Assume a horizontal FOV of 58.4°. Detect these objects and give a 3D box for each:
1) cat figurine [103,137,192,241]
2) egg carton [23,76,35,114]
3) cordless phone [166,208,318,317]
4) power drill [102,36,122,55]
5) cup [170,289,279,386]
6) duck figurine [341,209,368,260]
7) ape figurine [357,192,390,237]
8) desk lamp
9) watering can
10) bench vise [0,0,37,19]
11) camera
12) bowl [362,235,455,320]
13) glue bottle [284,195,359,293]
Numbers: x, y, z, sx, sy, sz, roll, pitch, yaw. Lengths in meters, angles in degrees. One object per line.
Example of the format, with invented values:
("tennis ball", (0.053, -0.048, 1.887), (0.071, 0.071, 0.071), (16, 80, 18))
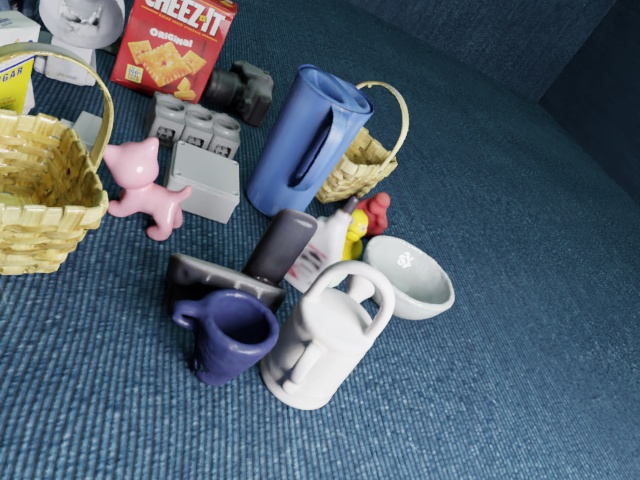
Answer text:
("cat figurine", (-0.233, -0.079, 0.769), (0.128, 0.117, 0.067), (29, 31, -6))
("egg carton", (-0.469, -0.231, 0.814), (0.108, 0.069, 0.150), (5, 40, -38))
("cordless phone", (-0.095, 0.019, 0.691), (0.148, 0.185, 0.094), (18, 33, -23))
("power drill", (-0.386, -0.470, 1.094), (0.230, 0.208, 0.075), (20, 33, -21))
("cup", (-0.116, 0.112, 0.627), (0.118, 0.095, 0.091), (19, 33, -22))
("duck figurine", (0.050, -0.016, 0.973), (0.077, 0.086, 0.104), (28, 31, -8))
("ape figurine", (0.095, -0.050, 1.058), (0.078, 0.092, 0.076), (33, 30, 1))
("desk lamp", (-0.395, -0.364, 0.930), (0.118, 0.213, 0.203), (12, 36, -32))
("watering can", (0.015, 0.097, 0.672), (0.101, 0.194, 0.173), (25, 31, -14))
("bench vise", (-0.549, -0.487, 0.956), (0.121, 0.219, 0.208), (41, 31, 13))
("camera", (-0.174, -0.326, 1.193), (0.137, 0.100, 0.143), (10, 37, -33))
("bowl", (0.130, 0.073, 0.931), (0.168, 0.074, 0.167), (24, 32, -15))
("glue bottle", (0.008, 0.003, 0.820), (0.078, 0.173, 0.037), (35, 30, 4))
